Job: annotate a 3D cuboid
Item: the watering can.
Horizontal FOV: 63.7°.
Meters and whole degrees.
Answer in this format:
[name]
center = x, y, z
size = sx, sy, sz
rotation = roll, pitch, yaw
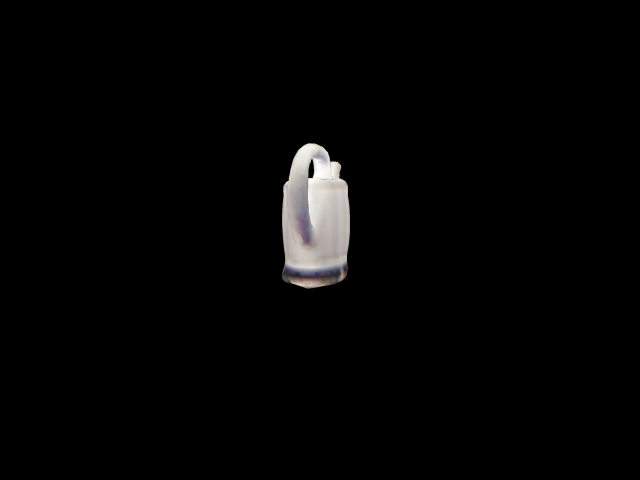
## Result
[watering can]
center = 0.003, -0.043, 0.850
size = 0.104, 0.223, 0.349
rotation = 1, 6, 11
